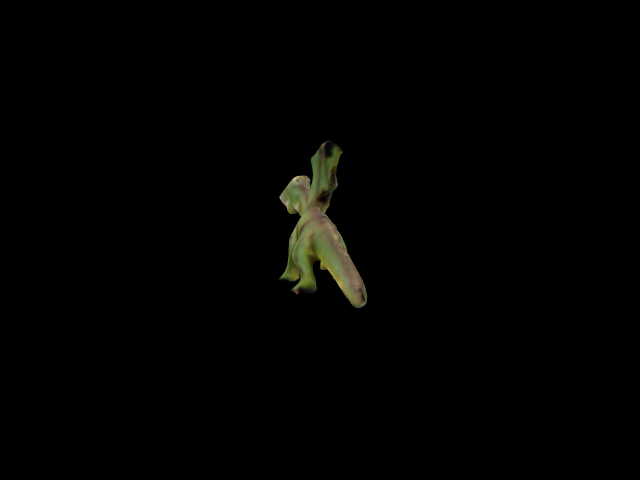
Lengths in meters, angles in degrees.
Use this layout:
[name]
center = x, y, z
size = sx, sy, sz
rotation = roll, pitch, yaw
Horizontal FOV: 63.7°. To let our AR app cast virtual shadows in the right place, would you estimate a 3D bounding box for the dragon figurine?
[dragon figurine]
center = 0.003, -0.043, 0.850
size = 0.122, 0.242, 0.411
rotation = -1, 5, -19
